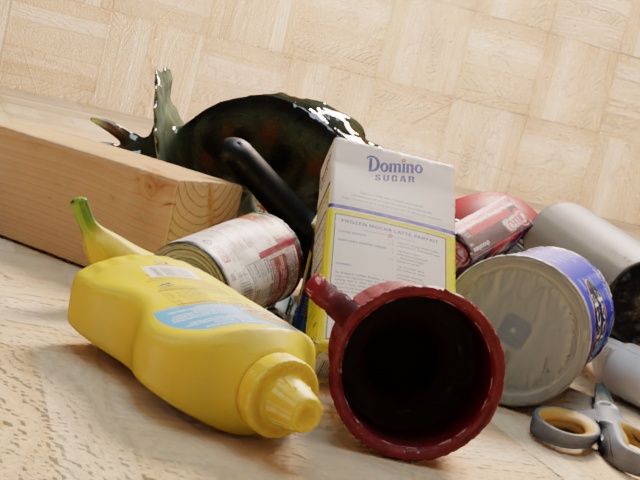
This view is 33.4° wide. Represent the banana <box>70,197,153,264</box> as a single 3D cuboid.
[{"bbox_3d":[-0.104,0.017,0.766,0.037,0.069,0.197,2,-6,29],"label":"banana"}]

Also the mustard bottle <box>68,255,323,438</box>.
[{"bbox_3d":[-0.058,0.058,0.573,0.096,0.058,0.192,7,10,-36],"label":"mustard bottle"}]

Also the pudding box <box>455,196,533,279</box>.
[{"bbox_3d":[0.103,0.023,0.831,0.089,0.114,0.039,-24,70,-45],"label":"pudding box"}]

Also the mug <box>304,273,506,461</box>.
[{"bbox_3d":[0.038,0.059,0.592,0.117,0.093,0.081,37,1,-6],"label":"mug"}]

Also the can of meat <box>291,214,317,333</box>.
[{"bbox_3d":[0.013,0.029,0.811,0.057,0.084,0.102,14,8,1],"label":"can of meat"}]

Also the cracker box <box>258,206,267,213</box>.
[{"bbox_3d":[0.044,-0.014,1.221,0.164,0.072,0.213,20,10,31],"label":"cracker box"}]

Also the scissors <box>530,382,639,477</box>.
[{"bbox_3d":[0.177,0.116,0.724,0.096,0.016,0.202,13,7,-4],"label":"scissors"}]

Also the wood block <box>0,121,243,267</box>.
[{"bbox_3d":[-0.179,-0.030,0.876,0.206,0.091,0.090,17,9,28],"label":"wood block"}]

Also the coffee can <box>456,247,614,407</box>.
[{"bbox_3d":[0.155,0.058,0.778,0.103,0.103,0.140,17,8,21],"label":"coffee can"}]

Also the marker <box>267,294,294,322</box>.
[{"bbox_3d":[-0.032,0.055,0.788,0.020,0.020,0.121,14,8,0],"label":"marker"}]

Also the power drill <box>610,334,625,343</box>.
[{"bbox_3d":[0.287,0.088,0.968,0.188,0.057,0.184,18,13,25],"label":"power drill"}]

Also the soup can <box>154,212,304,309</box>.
[{"bbox_3d":[-0.064,0.023,0.728,0.069,0.068,0.102,17,19,23],"label":"soup can"}]

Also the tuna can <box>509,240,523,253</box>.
[{"bbox_3d":[0.172,0.037,1.029,0.086,0.086,0.034,10,-27,-22],"label":"tuna can"}]

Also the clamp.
[{"bbox_3d":[-0.006,0.001,0.900,0.210,0.165,0.036,22,54,12],"label":"clamp"}]

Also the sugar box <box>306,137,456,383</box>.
[{"bbox_3d":[0.042,0.017,0.716,0.093,0.048,0.176,13,49,-9],"label":"sugar box"}]

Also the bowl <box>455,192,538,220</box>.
[{"bbox_3d":[0.170,-0.009,1.153,0.162,0.055,0.162,-9,-21,-4],"label":"bowl"}]
